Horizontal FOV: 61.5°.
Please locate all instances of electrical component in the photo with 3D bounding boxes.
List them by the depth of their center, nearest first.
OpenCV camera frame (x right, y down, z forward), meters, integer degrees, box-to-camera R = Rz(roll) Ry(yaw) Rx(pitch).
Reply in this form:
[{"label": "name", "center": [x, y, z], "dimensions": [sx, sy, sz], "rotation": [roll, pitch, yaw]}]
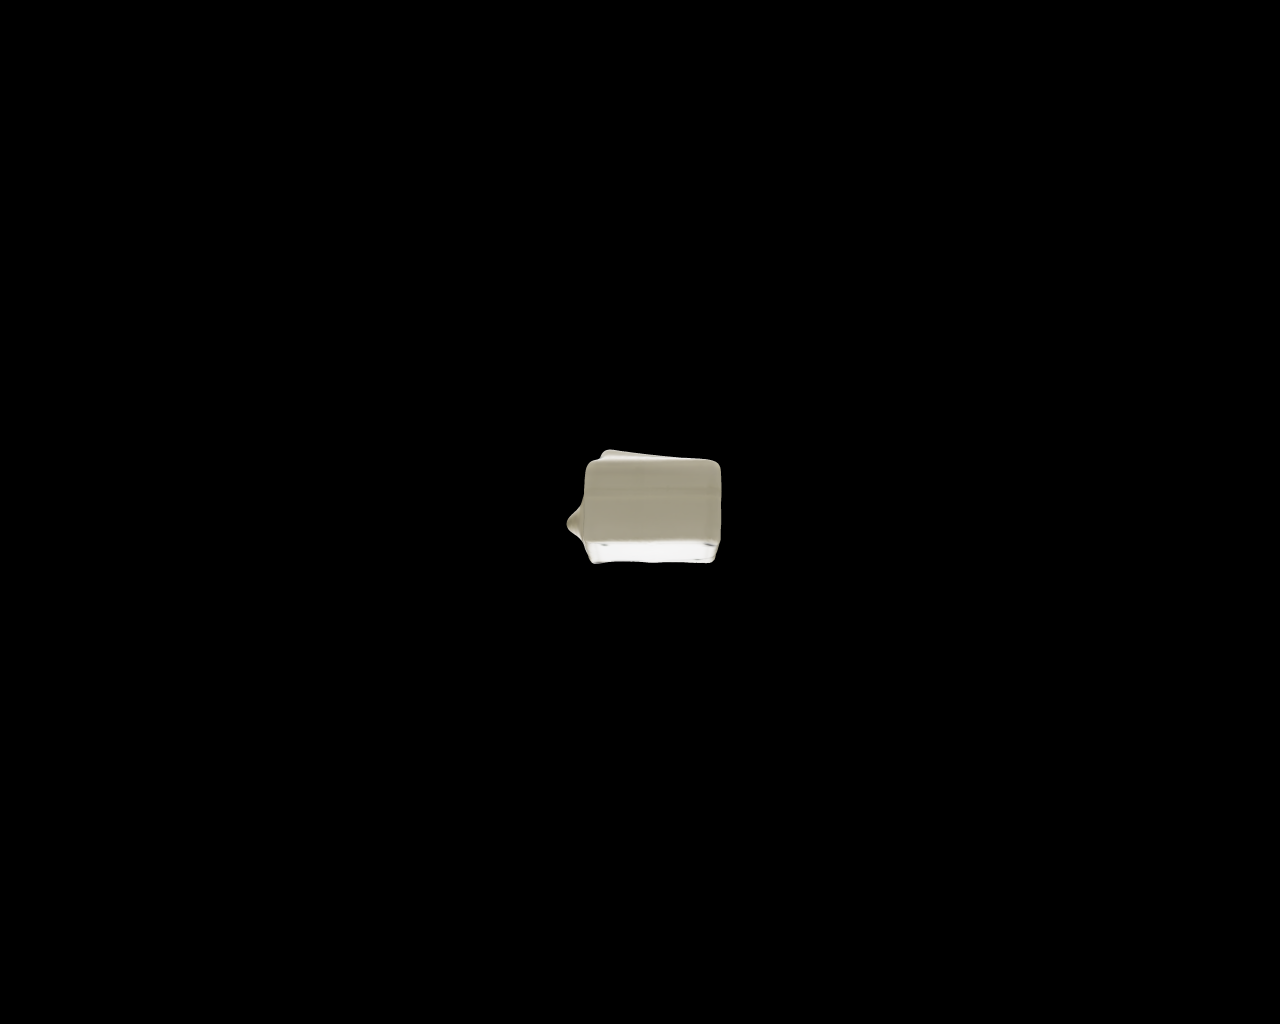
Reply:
[{"label": "electrical component", "center": [0.001, -0.003, 0.650], "dimensions": [0.096, 0.061, 0.061], "rotation": [0, -15, 0]}]
